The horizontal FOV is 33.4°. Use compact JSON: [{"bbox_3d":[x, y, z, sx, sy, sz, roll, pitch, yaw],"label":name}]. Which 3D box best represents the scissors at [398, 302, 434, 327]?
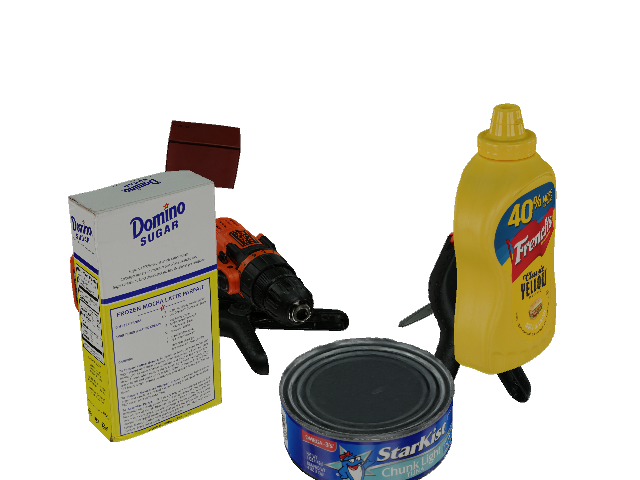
[{"bbox_3d":[0.143,0.053,1.236,0.201,0.016,0.096,-10,39,-34],"label":"scissors"}]

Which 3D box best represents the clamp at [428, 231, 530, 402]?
[{"bbox_3d":[0.128,0.078,0.967,0.120,0.171,0.039,-14,0,-37],"label":"clamp"}]

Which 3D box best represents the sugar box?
[{"bbox_3d":[-0.119,0.045,0.738,0.093,0.176,0.048,-17,28,-35],"label":"sugar box"}]

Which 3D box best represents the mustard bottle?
[{"bbox_3d":[0.136,-0.005,0.778,0.058,0.192,0.096,18,31,42],"label":"mustard bottle"}]

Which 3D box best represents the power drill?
[{"bbox_3d":[-0.118,0.042,0.961,0.187,0.057,0.185,-11,26,-26],"label":"power drill"}]

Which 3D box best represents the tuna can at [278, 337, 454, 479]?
[{"bbox_3d":[0.023,0.084,0.527,0.086,0.034,0.086,-2,26,1],"label":"tuna can"}]

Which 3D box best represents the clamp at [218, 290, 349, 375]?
[{"bbox_3d":[-0.094,0.097,1.256,0.210,0.036,0.164,13,23,27],"label":"clamp"}]

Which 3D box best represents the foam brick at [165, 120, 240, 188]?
[{"bbox_3d":[-0.127,-0.094,1.159,0.078,0.051,0.053,6,30,-6],"label":"foam brick"}]
